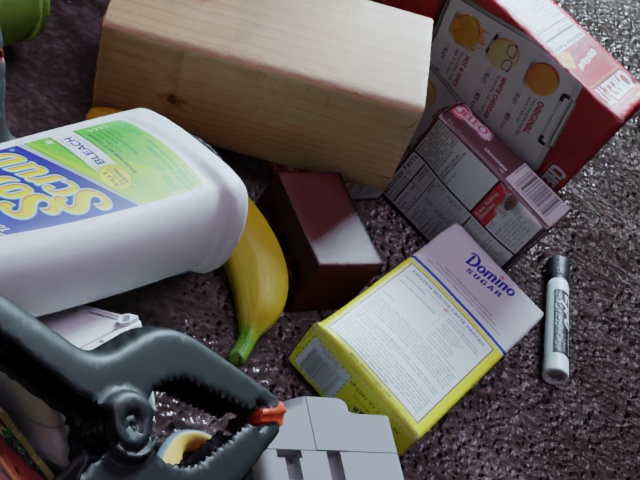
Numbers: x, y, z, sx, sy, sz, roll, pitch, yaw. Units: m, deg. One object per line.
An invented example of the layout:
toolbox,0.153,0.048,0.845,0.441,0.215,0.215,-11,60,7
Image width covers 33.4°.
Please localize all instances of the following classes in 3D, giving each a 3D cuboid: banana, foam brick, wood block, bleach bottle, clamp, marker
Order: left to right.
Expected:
bleach bottle,-0.152,0.002,0.505,0.103,0.068,0.250,39,35,21
clamp,-0.098,0.075,0.466,0.209,0.036,0.164,-5,78,-50
banana,-0.074,-0.016,0.678,0.069,0.037,0.198,-19,66,-42
wood block,-0.038,-0.116,0.712,0.206,0.091,0.090,14,54,-7
foam brick,-0.005,0.001,0.699,0.051,0.053,0.078,-3,55,-35
marker,0.177,0.056,0.797,0.020,0.020,0.121,27,44,-12

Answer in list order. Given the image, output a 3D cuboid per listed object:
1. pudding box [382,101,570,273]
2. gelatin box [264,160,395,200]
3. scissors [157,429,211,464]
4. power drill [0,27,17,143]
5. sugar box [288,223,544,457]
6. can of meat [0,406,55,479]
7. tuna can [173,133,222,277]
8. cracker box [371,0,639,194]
pudding box,0.109,-0.030,0.774,0.113,0.090,0.039,48,45,10
gelatin box,0.001,-0.065,0.775,0.089,0.030,0.073,-5,57,-37
scissors,-0.094,0.134,0.497,0.096,0.016,0.201,22,18,4
power drill,-0.215,-0.074,0.555,0.184,0.057,0.187,-22,106,-53
sugar box,0.068,0.063,0.701,0.093,0.048,0.175,48,40,10
can of meat,-0.163,0.119,0.464,0.102,0.057,0.083,55,22,-6
tuna can,-0.094,-0.021,0.642,0.086,0.034,0.086,0,72,0
cracker box,0.110,-0.120,0.797,0.214,0.164,0.072,45,45,8
